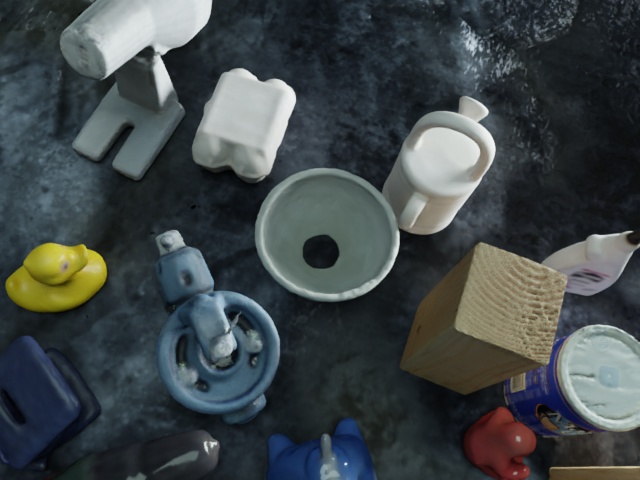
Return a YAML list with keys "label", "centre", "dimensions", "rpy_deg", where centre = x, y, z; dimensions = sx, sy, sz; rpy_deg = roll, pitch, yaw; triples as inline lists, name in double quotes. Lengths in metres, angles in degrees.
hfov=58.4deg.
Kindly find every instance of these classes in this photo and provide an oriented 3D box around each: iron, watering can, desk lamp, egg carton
- label: "iron"
  centre: [0.022, 0.303, 0.534]
  dimensions: [0.119, 0.141, 0.258]
  rpy_deg: [-10, 70, -10]
- label: "watering can"
  centre: [0.142, -0.094, 0.676]
  dimensions: [0.101, 0.194, 0.173]
  rpy_deg: [10, 68, -2]
- label: "desk lamp"
  centre: [-0.216, -0.211, 0.669]
  dimensions: [0.118, 0.213, 0.203]
  rpy_deg: [23, 68, 3]
- label: "egg carton"
  centre: [-0.097, -0.149, 0.737]
  dimensions: [0.107, 0.069, 0.150]
  rpy_deg: [16, 68, 0]

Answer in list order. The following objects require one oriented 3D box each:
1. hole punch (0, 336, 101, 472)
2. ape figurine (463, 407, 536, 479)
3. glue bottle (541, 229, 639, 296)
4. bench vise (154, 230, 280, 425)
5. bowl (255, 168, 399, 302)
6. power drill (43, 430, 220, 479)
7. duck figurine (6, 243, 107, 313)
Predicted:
- label: "hole punch"
  centre: [-0.294, 0.167, 0.577]
  dimensions: [0.101, 0.091, 0.108]
  rpy_deg: [-39, 77, -19]
- label: "ape figurine"
  centre: [0.200, 0.219, 0.615]
  dimensions: [0.076, 0.092, 0.078]
  rpy_deg: [10, 68, -3]
- label: "glue bottle"
  centre: [0.327, 0.020, 0.665]
  dimensions: [0.078, 0.173, 0.037]
  rpy_deg: [12, 68, -2]
- label: "bench vise"
  centre: [-0.125, 0.080, 0.562]
  dimensions: [0.207, 0.220, 0.122]
  rpy_deg: [44, 70, 11]
- label: "bowl"
  centre: [0.006, 0.002, 0.687]
  dimensions: [0.167, 0.075, 0.167]
  rpy_deg: [2, 68, -6]
- label: "power drill"
  centre: [-0.193, 0.229, 0.501]
  dimensions: [0.230, 0.208, 0.075]
  rpy_deg: [-22, 72, -14]
- label: "duck figurine"
  centre: [-0.297, 0.034, 0.632]
  dimensions: [0.105, 0.086, 0.077]
  rpy_deg: [-19, 72, -13]
